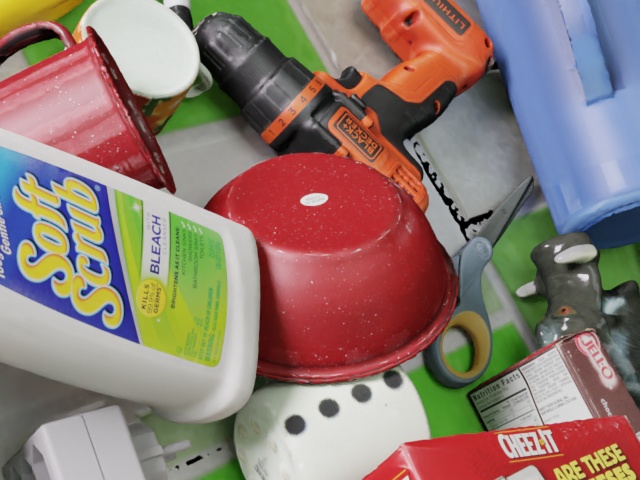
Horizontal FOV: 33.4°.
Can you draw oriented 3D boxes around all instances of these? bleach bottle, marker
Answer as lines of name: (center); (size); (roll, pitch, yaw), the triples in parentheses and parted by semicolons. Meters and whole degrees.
bleach bottle: (-0.131, 0.007, 0.434); (0.250, 0.068, 0.102); (22, 62, -46)
marker: (-0.094, -0.173, 0.691); (0.020, 0.020, 0.121); (7, 61, -30)

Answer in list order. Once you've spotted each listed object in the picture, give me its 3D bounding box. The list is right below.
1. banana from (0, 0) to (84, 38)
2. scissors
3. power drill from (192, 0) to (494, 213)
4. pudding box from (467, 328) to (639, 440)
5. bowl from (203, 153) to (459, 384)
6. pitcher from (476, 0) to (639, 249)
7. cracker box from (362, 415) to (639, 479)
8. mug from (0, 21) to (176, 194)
banana: (-0.172, -0.154, 0.622); (0.069, 0.037, 0.197); (27, 49, 6)
scissors: (0.111, 0.028, 0.708); (0.201, 0.016, 0.096); (-27, 82, -39)
power drill: (0.025, -0.112, 0.709); (0.184, 0.057, 0.187); (45, 52, -8)
pudding box: (0.148, 0.120, 0.630); (0.039, 0.090, 0.113); (-14, 73, -36)
bowl: (-0.004, 0.001, 0.573); (0.162, 0.055, 0.162); (1, 38, -1)
pitcher: (0.193, -0.124, 0.771); (0.149, 0.145, 0.243); (0, 67, -30)
cracker box: (0.119, 0.197, 0.495); (0.163, 0.072, 0.214); (2, 54, -37)
mug: (-0.134, -0.057, 0.535); (0.081, 0.093, 0.117); (-26, 74, -1)
